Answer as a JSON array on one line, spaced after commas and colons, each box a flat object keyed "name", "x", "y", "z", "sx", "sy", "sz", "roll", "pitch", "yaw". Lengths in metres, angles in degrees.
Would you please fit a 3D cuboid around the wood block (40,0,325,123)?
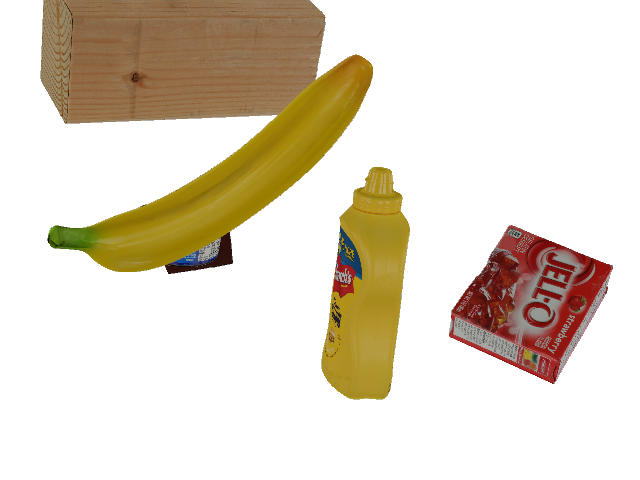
[{"name": "wood block", "x": -0.111, "y": -0.156, "z": 0.862, "sx": 0.205, "sy": 0.091, "sz": 0.090, "roll": -6, "pitch": 34, "yaw": -26}]

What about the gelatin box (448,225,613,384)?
[{"name": "gelatin box", "x": 0.134, "y": 0.038, "z": 0.677, "sx": 0.073, "sy": 0.030, "sz": 0.089, "roll": 24, "pitch": 54, "yaw": 22}]

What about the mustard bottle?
[{"name": "mustard bottle", "x": 0.040, "y": 0.032, "z": 0.910, "sx": 0.058, "sy": 0.192, "sz": 0.096, "roll": 3, "pitch": 18, "yaw": -12}]

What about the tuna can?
[{"name": "tuna can", "x": -0.139, "y": -0.006, "z": 1.033, "sx": 0.086, "sy": 0.034, "sz": 0.086, "roll": 10, "pitch": 21, "yaw": -4}]

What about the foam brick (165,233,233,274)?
[{"name": "foam brick", "x": -0.145, "y": -0.001, "z": 1.225, "sx": 0.078, "sy": 0.053, "sz": 0.051, "roll": -10, "pitch": 28, "yaw": -10}]

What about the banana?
[{"name": "banana", "x": -0.051, "y": -0.033, "z": 0.596, "sx": 0.197, "sy": 0.037, "sz": 0.069, "roll": -32, "pitch": -17, "yaw": -3}]
